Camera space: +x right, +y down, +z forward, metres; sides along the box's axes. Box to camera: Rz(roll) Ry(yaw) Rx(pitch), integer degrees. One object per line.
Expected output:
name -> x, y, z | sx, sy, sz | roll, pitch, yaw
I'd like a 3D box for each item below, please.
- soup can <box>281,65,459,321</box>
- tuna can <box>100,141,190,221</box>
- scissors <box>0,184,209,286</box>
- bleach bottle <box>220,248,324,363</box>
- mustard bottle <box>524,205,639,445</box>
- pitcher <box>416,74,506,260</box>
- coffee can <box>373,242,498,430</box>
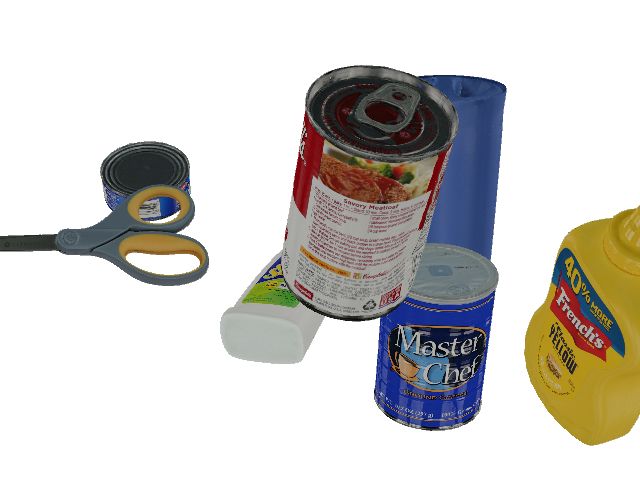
soup can -> 0.020, -0.020, 0.496 | 0.068, 0.102, 0.068 | 6, 42, -6
tuna can -> -0.169, -0.057, 1.037 | 0.086, 0.034, 0.086 | 1, 43, -1
scissors -> -0.183, -0.014, 0.832 | 0.201, 0.096, 0.016 | 12, -32, -6
bleach bottle -> -0.030, 0.048, 1.279 | 0.103, 0.068, 0.250 | 5, 32, 16
mustard bottle -> 0.179, 0.043, 0.662 | 0.058, 0.096, 0.192 | -13, -36, -14
pitcher -> 0.143, -0.062, 1.196 | 0.149, 0.243, 0.145 | -5, 22, -10
coffee can -> 0.104, 0.087, 0.978 | 0.103, 0.140, 0.103 | 2, 27, -1
